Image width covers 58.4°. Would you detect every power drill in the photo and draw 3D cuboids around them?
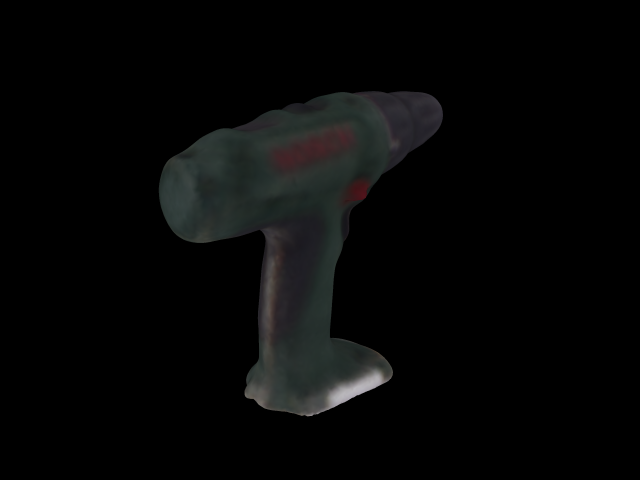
[{"bbox_3d":[0.004,0.001,0.400,0.230,0.208,0.075,-11,16,-41],"label":"power drill"}]
